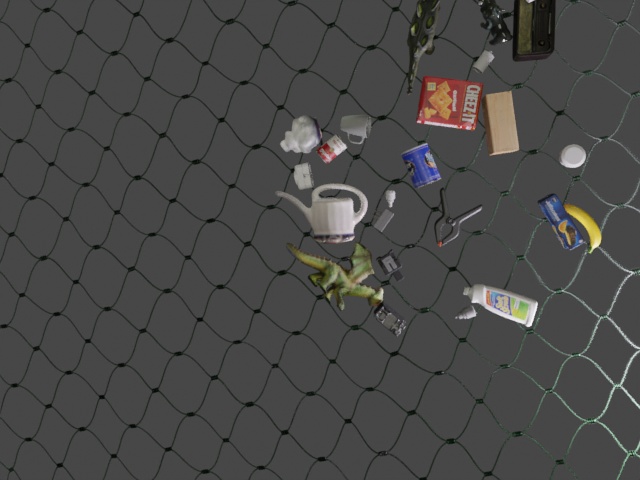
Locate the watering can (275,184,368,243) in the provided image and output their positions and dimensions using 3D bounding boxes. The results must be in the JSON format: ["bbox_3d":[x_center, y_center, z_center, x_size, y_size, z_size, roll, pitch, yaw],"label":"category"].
[{"bbox_3d":[0.006,-0.097,1.931,0.347,0.104,0.224,-2,93,7],"label":"watering can"}]

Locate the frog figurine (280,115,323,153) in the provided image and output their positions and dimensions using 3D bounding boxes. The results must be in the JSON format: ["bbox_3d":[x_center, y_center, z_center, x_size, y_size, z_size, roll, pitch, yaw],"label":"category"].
[{"bbox_3d":[-0.075,-0.390,1.930,0.159,0.124,0.135,-17,110,-2],"label":"frog figurine"}]

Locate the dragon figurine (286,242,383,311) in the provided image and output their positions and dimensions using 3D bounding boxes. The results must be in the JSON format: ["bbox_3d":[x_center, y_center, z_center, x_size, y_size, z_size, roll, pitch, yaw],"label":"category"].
[{"bbox_3d":[0.084,0.107,1.948,0.244,0.121,0.411,-39,88,-9],"label":"dragon figurine"}]
